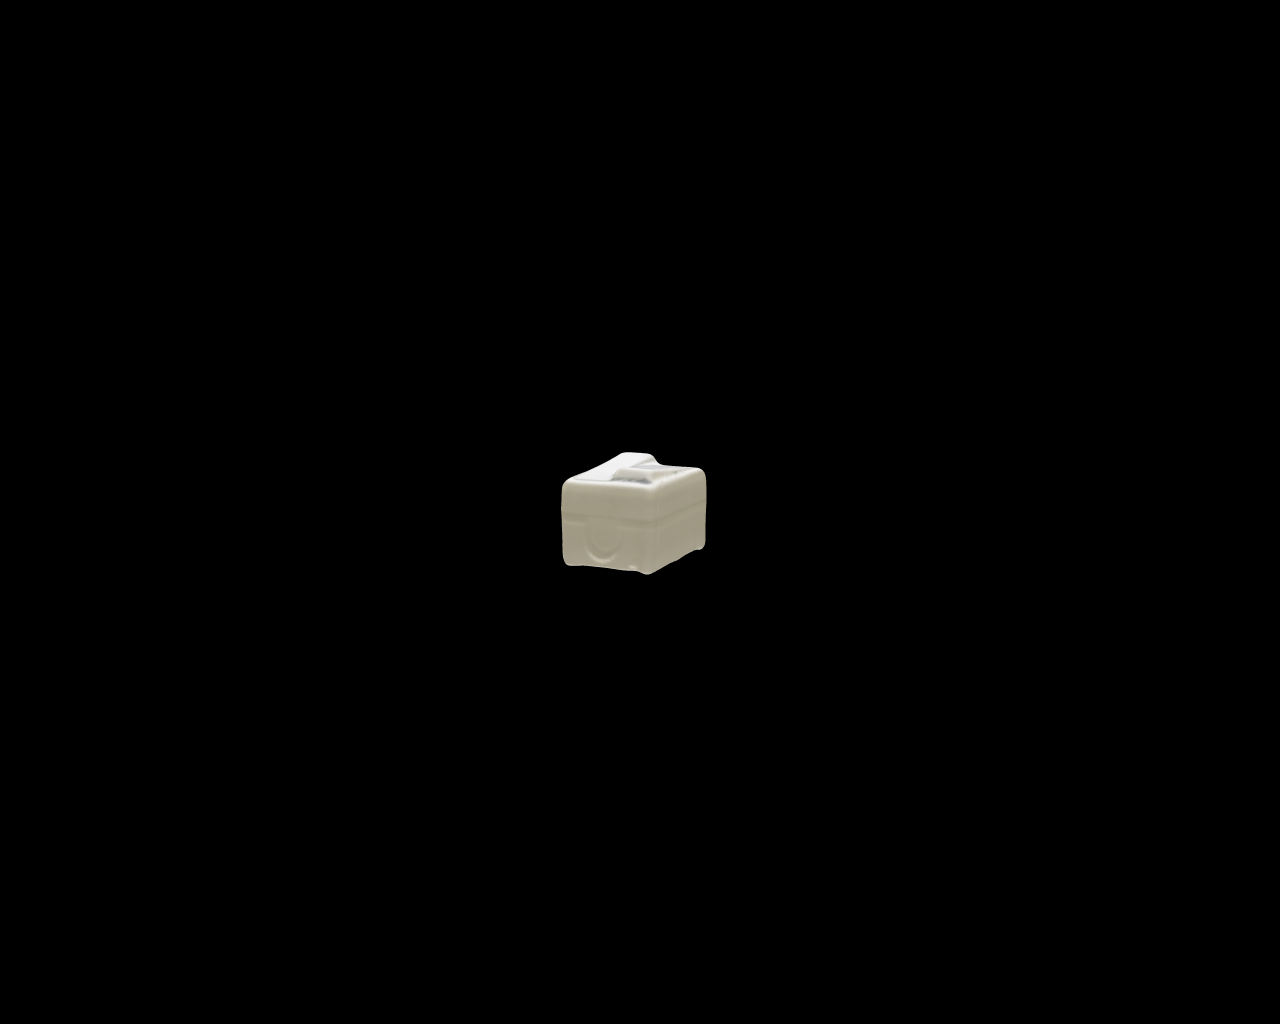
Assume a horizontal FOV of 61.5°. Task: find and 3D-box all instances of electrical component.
[{"bbox_3d":[0.001,-0.003,0.650,0.062,0.061,0.096,6,13,27],"label":"electrical component"}]
